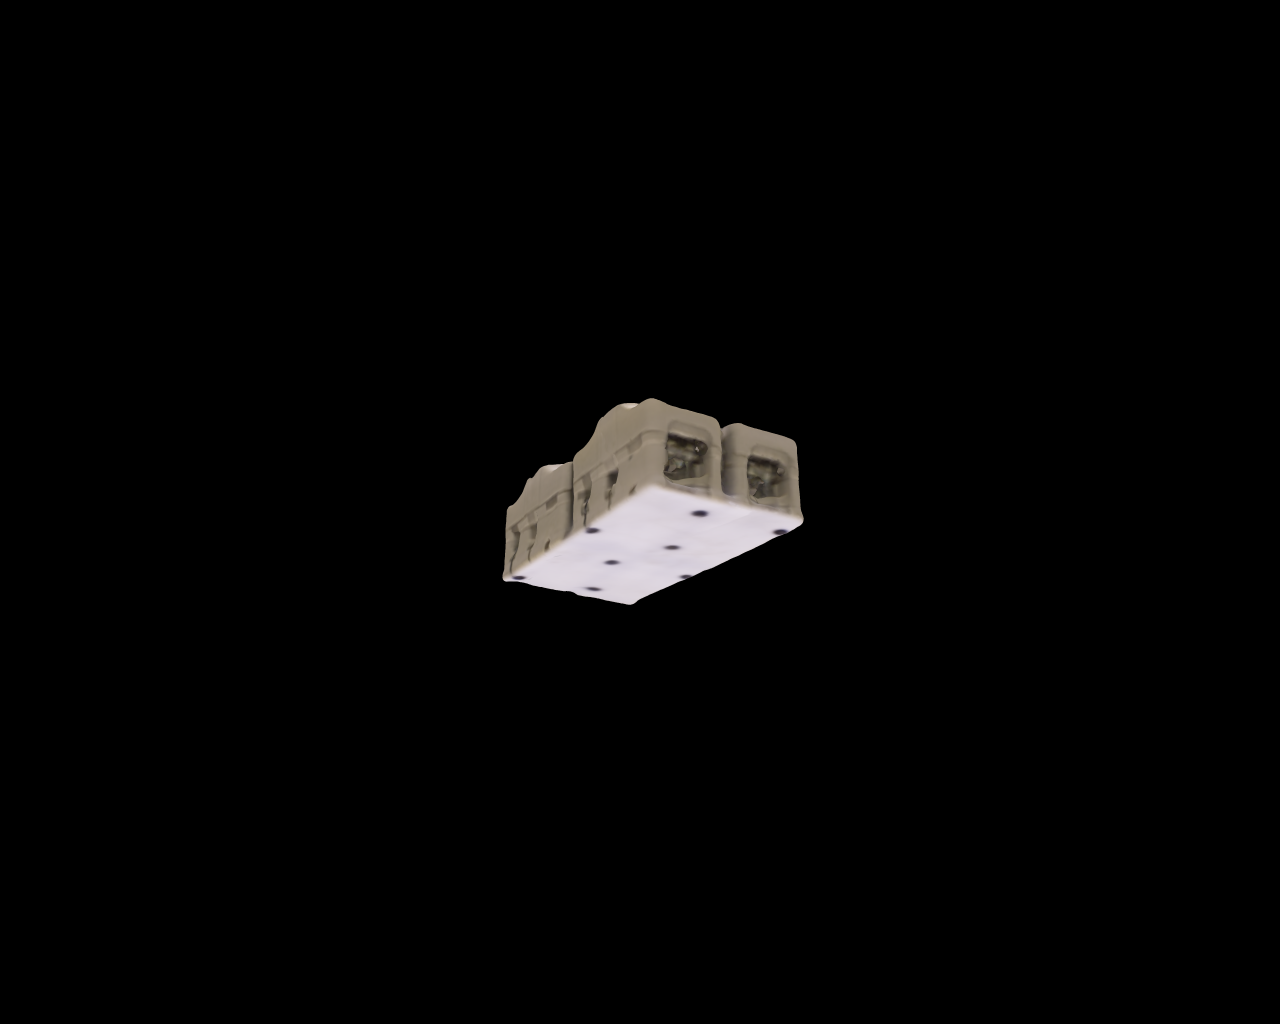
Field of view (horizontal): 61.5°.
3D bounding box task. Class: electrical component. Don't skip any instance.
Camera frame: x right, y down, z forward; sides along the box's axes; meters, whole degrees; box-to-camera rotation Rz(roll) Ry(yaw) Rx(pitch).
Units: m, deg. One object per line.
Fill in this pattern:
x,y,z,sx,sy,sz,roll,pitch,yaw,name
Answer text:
0.001,-0.003,0.650,0.105,0.060,0.186,13,-26,-29,electrical component
